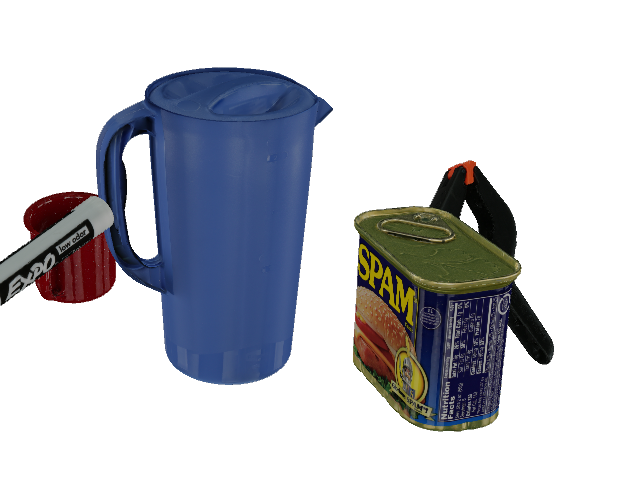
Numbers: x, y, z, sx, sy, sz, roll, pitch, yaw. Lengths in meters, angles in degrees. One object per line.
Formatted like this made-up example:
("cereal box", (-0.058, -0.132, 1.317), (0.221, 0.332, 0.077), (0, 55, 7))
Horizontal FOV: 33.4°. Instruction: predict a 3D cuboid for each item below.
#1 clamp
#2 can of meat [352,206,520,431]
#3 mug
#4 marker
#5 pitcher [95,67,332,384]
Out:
("clamp", (0.111, 0.028, 0.824), (0.120, 0.171, 0.039), (-15, -2, -29))
("can of meat", (0.055, 0.039, 0.550), (0.057, 0.084, 0.102), (-7, 23, -20))
("mug", (-0.249, 0.015, 1.060), (0.093, 0.081, 0.117), (9, 33, 7))
("marker", (-0.150, 0.015, 0.528), (0.020, 0.020, 0.120), (0, 31, 42))
("pitcher", (-0.083, -0.009, 0.856), (0.149, 0.243, 0.144), (11, 26, 15))
